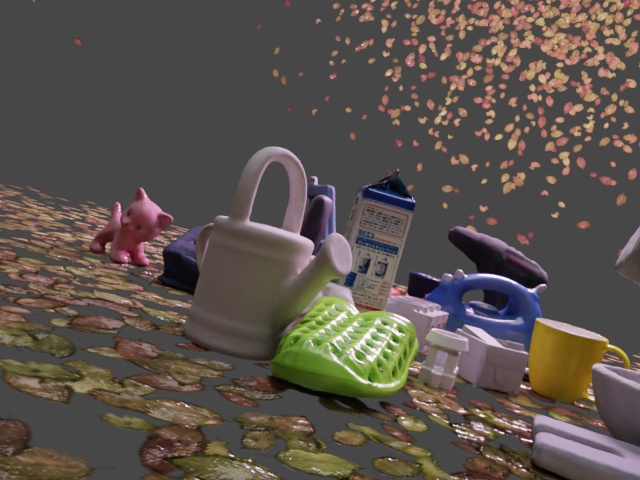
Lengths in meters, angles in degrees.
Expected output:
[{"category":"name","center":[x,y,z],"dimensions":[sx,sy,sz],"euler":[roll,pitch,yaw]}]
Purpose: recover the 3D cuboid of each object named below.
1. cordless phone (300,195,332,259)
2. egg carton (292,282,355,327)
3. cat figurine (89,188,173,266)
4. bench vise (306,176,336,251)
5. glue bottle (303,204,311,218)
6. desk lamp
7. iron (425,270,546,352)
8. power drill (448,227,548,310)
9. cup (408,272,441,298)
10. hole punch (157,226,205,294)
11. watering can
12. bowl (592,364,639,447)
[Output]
[{"category":"cordless phone","center":[-0.040,0.010,0.915],"dimensions":[0.094,0.185,0.148],"euler":[16,1,21]},{"category":"egg carton","center":[-0.030,0.077,0.712],"dimensions":[0.108,0.069,0.149],"euler":[15,1,-37]},{"category":"cat figurine","center":[-0.289,-0.024,0.887],"dimensions":[0.127,0.118,0.067],"euler":[16,1,38]},{"category":"bench vise","center":[0.012,0.004,1.028],"dimensions":[0.207,0.220,0.122],"euler":[16,1,14]},{"category":"glue bottle","center":[-0.039,0.012,1.136],"dimensions":[0.078,0.173,0.037],"euler":[15,1,-8]},{"category":"desk lamp","center":[0.288,0.095,0.427],"dimensions":[0.202,0.213,0.118],"euler":[16,1,18]},{"category":"iron","center":[0.278,0.119,1.000],"dimensions":[0.259,0.141,0.118],"euler":[15,1,-13]},{"category":"power drill","center":[0.339,0.098,1.153],"dimensions":[0.230,0.208,0.075],"euler":[15,1,-14]},{"category":"cup","center":[0.238,0.127,1.260],"dimensions":[0.092,0.095,0.117],"euler":[15,1,-27]},{"category":"hole punch","center":[-0.157,0.028,0.803],"dimensions":[0.108,0.091,0.101],"euler":[16,1,12]},{"category":"watering can","center":[-0.050,0.010,0.545],"dimensions":[0.172,0.194,0.101],"euler":[16,1,13]},{"category":"bowl","center":[0.333,0.178,0.535],"dimensions":[0.167,0.075,0.167],"euler":[15,1,0]}]
